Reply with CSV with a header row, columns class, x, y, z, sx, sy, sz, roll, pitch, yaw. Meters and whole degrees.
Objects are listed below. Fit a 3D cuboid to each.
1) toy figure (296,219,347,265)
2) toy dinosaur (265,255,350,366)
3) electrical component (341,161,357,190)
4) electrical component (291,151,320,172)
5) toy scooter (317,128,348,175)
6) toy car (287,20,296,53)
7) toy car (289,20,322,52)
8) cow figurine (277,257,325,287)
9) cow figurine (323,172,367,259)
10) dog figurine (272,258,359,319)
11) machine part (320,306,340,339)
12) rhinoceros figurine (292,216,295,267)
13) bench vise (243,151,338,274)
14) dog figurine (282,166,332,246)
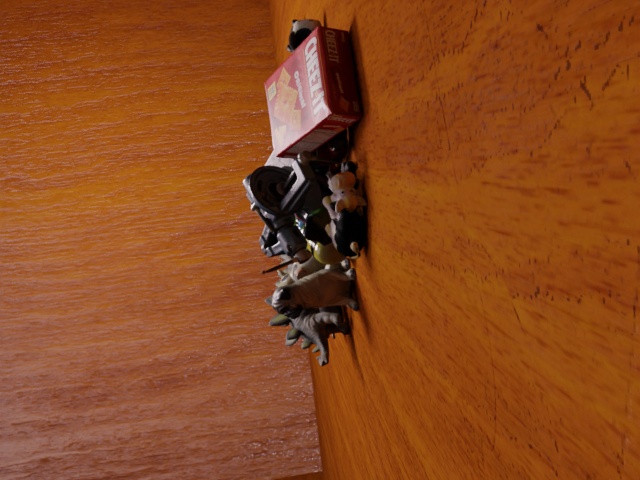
class,x,y,z,sx,sy,sz,roll,pitch,yaw
toy figure,-0.003,0.000,1.258,0.180,0.089,0.082,36,149,46
toy dinosaur,-0.047,0.163,1.465,0.472,0.199,0.104,-106,-8,-51
electrical component,0.057,-0.118,1.056,0.094,0.021,0.063,113,149,-78
electrical component,-0.030,-0.185,1.143,0.074,0.048,0.119,45,-144,-30
toy scooter,0.016,-0.215,1.100,0.135,0.075,0.184,86,169,-48
toy car,-0.057,-0.544,1.504,0.202,0.053,0.089,-104,28,-50
toy car,-0.023,-0.392,1.219,0.056,0.074,0.201,-45,-46,-61
cow figurine,-0.038,0.078,1.371,0.085,0.195,0.127,41,179,-19
cow figurine,0.049,-0.042,0.996,0.167,0.068,0.098,85,169,-49
dog figurine,-0.018,0.112,1.246,0.172,0.191,0.121,171,92,-86
machine part,0.014,0.174,1.561,0.079,0.079,0.243,91,170,-56
rhinoceros figurine,-0.051,0.002,1.477,0.112,0.073,0.190,132,133,-68
bench vise,-0.065,-0.073,1.051,0.240,0.129,0.224,-50,55,46
dog figurine,0.012,-0.076,1.184,0.219,0.191,0.108,44,139,26
